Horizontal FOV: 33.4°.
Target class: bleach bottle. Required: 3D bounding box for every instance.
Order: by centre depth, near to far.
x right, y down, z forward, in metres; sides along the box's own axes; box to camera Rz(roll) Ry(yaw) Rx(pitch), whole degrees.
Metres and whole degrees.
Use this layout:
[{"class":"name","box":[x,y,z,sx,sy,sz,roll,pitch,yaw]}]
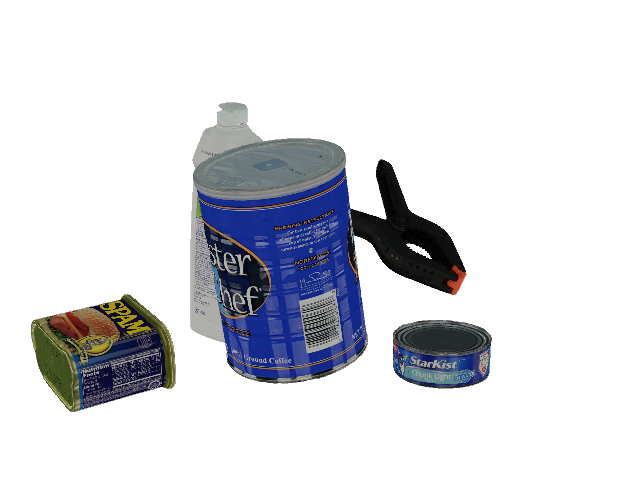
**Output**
[{"class":"bleach bottle","box":[-0.087,-0.017,1.117,0.103,0.251,0.068,13,23,25]}]

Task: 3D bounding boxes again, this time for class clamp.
[{"class":"clamp","box":[0.076,-0.011,1.217,0.164,0.036,0.210,-18,51,-35]}]

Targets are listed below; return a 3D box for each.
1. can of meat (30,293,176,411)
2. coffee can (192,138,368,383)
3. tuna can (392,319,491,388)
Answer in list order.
[{"class":"can of meat","box":[-0.176,0.089,0.856,0.083,0.057,0.102,-13,24,-29]},{"class":"coffee can","box":[-0.025,0.012,0.734,0.103,0.140,0.103,-7,22,3]},{"class":"tuna can","box":[0.105,0.098,0.930,0.086,0.034,0.086,0,14,0]}]
